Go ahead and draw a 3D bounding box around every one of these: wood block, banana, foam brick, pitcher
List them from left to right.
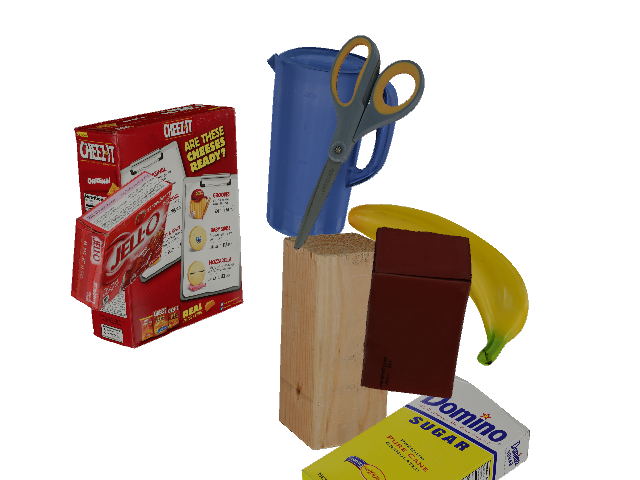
[{"bbox_3d":[0.003,-0.126,1.414,0.144,0.243,0.149,-1,24,-20],"label":"pitcher"},{"bbox_3d":[0.015,0.103,1.128,0.090,0.206,0.091,-4,14,-26],"label":"wood block"},{"bbox_3d":[0.052,0.039,0.586,0.053,0.078,0.051,7,31,3],"label":"foam brick"},{"bbox_3d":[0.094,0.016,0.781,0.069,0.037,0.198,-12,34,-25],"label":"banana"}]

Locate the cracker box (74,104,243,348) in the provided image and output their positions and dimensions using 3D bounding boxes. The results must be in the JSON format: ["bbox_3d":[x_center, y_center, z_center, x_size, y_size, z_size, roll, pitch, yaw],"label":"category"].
[{"bbox_3d":[-0.158,-0.020,1.073,0.072,0.214,0.163,10,19,36],"label":"cracker box"}]

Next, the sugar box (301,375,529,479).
[{"bbox_3d":[0.081,0.187,0.894,0.176,0.048,0.093,-29,44,-26],"label":"sugar box"}]

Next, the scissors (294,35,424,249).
[{"bbox_3d":[0.037,-0.085,0.958,0.096,0.202,0.016,7,-7,17],"label":"scissors"}]

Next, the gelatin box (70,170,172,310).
[{"bbox_3d":[-0.149,-0.001,0.804,0.030,0.073,0.089,25,37,14],"label":"gelatin box"}]
